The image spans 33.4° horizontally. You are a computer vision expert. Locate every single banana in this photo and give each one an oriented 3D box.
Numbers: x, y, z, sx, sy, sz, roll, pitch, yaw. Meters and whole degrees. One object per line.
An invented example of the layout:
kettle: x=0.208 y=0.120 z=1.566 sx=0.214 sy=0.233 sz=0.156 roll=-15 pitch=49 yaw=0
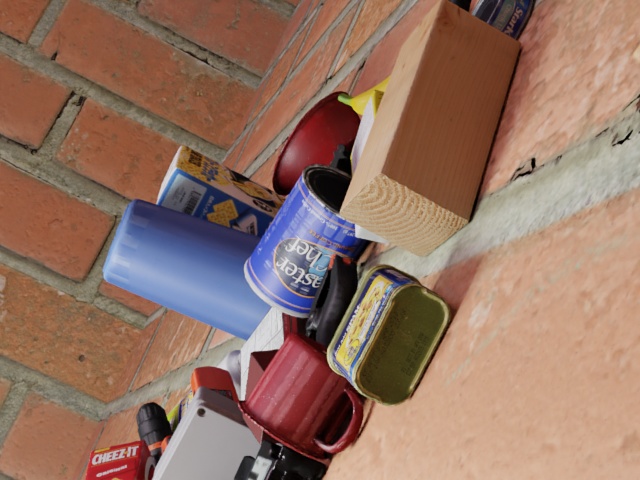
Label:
banana: x=0.102 y=-0.207 z=1.265 sx=0.198 sy=0.070 sz=0.037 roll=-40 pitch=-15 yaw=25

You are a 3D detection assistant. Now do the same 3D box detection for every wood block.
wood block: x=0.101 y=-0.102 z=0.967 sx=0.090 sy=0.090 sz=0.206 roll=-45 pitch=21 yaw=58

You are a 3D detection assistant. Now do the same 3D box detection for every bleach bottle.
bleach bottle: x=-0.142 y=0.216 z=1.403 sx=0.251 sy=0.068 sz=0.102 roll=-52 pitch=18 yaw=37

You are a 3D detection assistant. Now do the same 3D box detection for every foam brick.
foam brick: x=-0.039 y=0.149 z=1.023 sx=0.051 sy=0.052 sz=0.078 roll=-133 pitch=46 yaw=-54

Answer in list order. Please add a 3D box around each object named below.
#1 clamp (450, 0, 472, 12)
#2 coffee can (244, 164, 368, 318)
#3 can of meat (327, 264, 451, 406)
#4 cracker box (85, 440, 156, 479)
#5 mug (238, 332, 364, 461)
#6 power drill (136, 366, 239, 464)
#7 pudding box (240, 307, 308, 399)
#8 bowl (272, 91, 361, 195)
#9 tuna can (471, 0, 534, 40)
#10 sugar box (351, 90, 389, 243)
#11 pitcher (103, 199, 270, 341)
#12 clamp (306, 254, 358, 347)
clamp: x=0.129 y=-0.177 z=1.135 sx=0.210 sy=0.036 sz=0.165 roll=-90 pitch=20 yaw=-65
coffee can: x=-0.008 y=0.001 z=1.185 sx=0.140 sy=0.102 sz=0.102 roll=-57 pitch=13 yaw=27
can of meat: x=0.055 y=0.076 z=0.857 sx=0.102 sy=0.057 sz=0.084 roll=-63 pitch=13 yaw=1
cracker box: x=-0.195 y=0.337 z=1.108 sx=0.213 sy=0.072 sz=0.164 roll=-97 pitch=-7 yaw=-65
mug: x=-0.005 y=0.139 z=0.933 sx=0.117 sy=0.093 sz=0.081 roll=33 pitch=91 yaw=48
power drill: x=-0.165 y=0.240 z=1.317 sx=0.188 sy=0.057 sz=0.184 roll=-55 pitch=44 yaw=35
pudding box: x=-0.052 y=0.130 z=1.218 sx=0.114 sy=0.039 sz=0.090 roll=-52 pitch=27 yaw=35
bowl: x=0.009 y=-0.112 z=1.394 sx=0.162 sy=0.055 sz=0.162 roll=-47 pitch=-19 yaw=-21
tuna can: x=0.173 y=-0.215 z=1.050 sx=0.086 sy=0.033 sz=0.086 roll=-59 pitch=12 yaw=20
sugar box: x=0.066 y=-0.080 z=1.133 sx=0.176 sy=0.048 sz=0.093 roll=-94 pitch=18 yaw=-57
pitcher: x=-0.137 y=0.041 z=1.316 sx=0.145 sy=0.242 sz=0.149 roll=-78 pitch=12 yaw=-49
clamp: x=0.009 y=0.089 z=1.080 sx=0.120 sy=0.039 sz=0.171 roll=-25 pitch=45 yaw=62
